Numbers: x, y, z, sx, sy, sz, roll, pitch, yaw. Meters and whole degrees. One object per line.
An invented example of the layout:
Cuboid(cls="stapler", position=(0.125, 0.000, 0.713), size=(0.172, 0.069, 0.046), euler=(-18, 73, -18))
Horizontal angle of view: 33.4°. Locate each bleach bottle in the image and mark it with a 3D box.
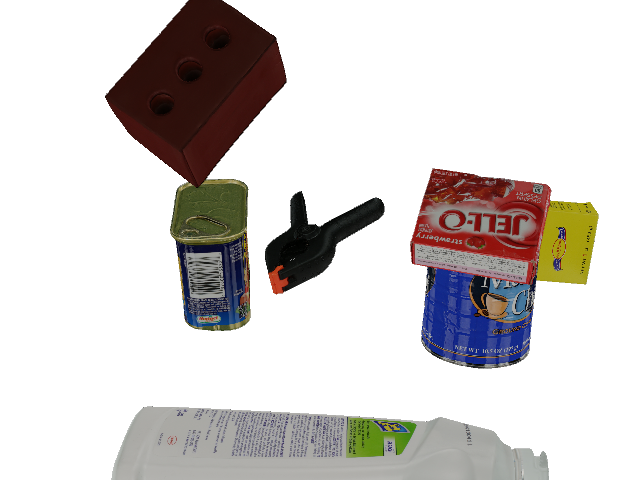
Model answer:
Cuboid(cls="bleach bottle", position=(0.010, 0.143, 0.638), size=(0.251, 0.068, 0.102), euler=(0, 18, 2))

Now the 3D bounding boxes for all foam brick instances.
Cuboid(cls="foam brick", position=(-0.063, -0.078, 0.551), size=(0.053, 0.078, 0.051), euler=(36, -10, 13))

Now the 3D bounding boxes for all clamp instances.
Cuboid(cls="clamp", position=(-0.001, -0.002, 1.200), size=(0.120, 0.039, 0.171), euler=(-5, 37, 26))

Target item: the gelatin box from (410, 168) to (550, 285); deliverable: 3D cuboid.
Cuboid(cls="gelatin box", position=(0.115, -0.012, 0.766), size=(0.089, 0.073, 0.030), euler=(9, -37, 14))

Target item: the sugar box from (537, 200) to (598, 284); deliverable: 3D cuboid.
Cuboid(cls="sugar box", position=(0.230, -0.003, 1.257), size=(0.176, 0.093, 0.048), euler=(3, 22, -2))

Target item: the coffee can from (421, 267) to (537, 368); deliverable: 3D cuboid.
Cuboid(cls="coffee can", position=(0.149, 0.033, 0.987), size=(0.103, 0.140, 0.103), euler=(2, 21, -1))

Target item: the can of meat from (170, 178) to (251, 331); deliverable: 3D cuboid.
Cuboid(cls="can of meat", position=(-0.083, 0.011, 0.837), size=(0.057, 0.084, 0.102), euler=(-3, 28, -2))
